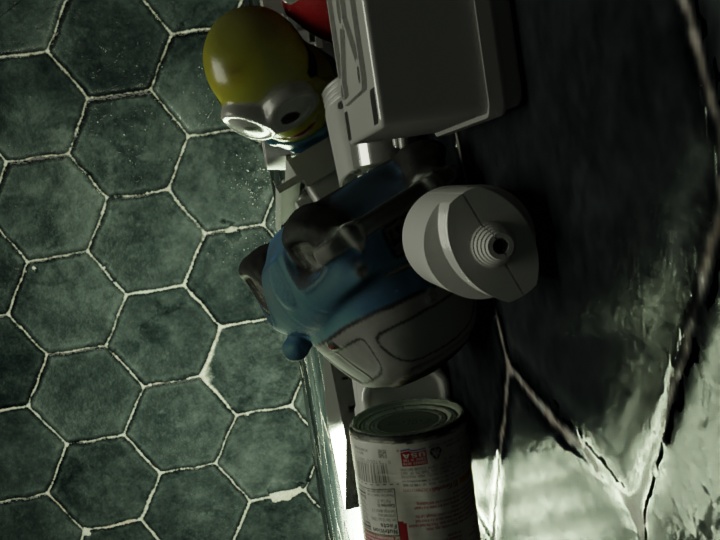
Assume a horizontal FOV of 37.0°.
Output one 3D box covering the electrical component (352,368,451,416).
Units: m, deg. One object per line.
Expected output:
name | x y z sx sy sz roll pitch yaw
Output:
electrical component | 0.028 0.100 0.671 0.059 0.054 0.095 -129 30 -77

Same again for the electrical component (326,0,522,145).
electrical component | 0.019 -0.109 0.435 0.109 0.056 0.108 -156 57 -83

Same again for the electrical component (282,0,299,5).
electrical component | -0.016 -0.184 0.508 0.061 0.096 0.061 49 -165 -36

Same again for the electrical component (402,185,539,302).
electrical component | 0.044 -0.011 0.412 0.081 0.043 0.043 -149 50 -82

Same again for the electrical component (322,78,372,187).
electrical component | 0.001 -0.093 0.681 0.043 0.043 0.081 96 164 -67

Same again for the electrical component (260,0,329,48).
electrical component | -0.058 -0.250 0.892 0.078 0.063 0.121 -113 15 -66

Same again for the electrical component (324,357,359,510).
electrical component | 0.011 0.106 0.791 0.150 0.062 0.089 92 167 -60

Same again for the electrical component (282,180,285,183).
electrical component | -0.040 -0.068 0.981 0.044 0.065 0.044 172 90 -83

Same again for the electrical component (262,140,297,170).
electrical component | -0.044 -0.106 0.907 0.079 0.077 0.043 103 156 -75

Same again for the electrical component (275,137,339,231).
electrical component | -0.023 -0.053 0.823 0.063 0.079 0.121 58 170 7

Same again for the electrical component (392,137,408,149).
electrical component | 0.015 -0.099 0.537 0.077 0.044 0.079 -127 28 -77
